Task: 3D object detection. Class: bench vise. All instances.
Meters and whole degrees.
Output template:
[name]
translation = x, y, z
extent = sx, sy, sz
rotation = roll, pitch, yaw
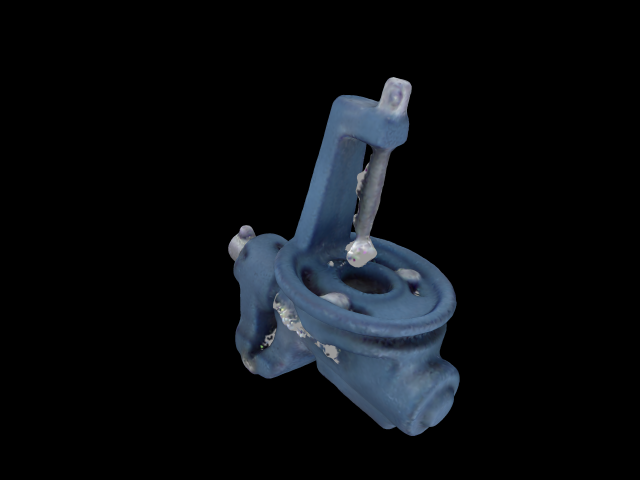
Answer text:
[bench vise]
translation = -0.002, 0.004, 0.390
extent = 0.206, 0.220, 0.122
rotation = 8, 17, 28
